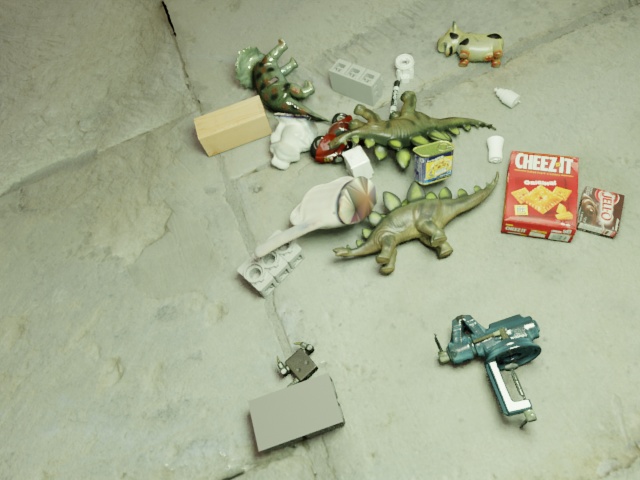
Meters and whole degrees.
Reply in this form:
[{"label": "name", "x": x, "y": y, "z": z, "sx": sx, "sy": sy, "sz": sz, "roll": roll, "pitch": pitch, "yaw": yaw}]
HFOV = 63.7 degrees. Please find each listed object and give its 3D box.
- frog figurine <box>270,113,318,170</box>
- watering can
[{"label": "frog figurine", "x": -0.078, "y": -0.280, "z": 1.484, "sx": 0.137, "sy": 0.123, "sz": 0.158, "roll": 9, "pitch": 100, "yaw": 6}, {"label": "watering can", "x": 0.004, "y": -0.064, "z": 1.275, "sx": 0.223, "sy": 0.102, "sz": 0.354, "roll": -6, "pitch": 31, "yaw": 44}]
